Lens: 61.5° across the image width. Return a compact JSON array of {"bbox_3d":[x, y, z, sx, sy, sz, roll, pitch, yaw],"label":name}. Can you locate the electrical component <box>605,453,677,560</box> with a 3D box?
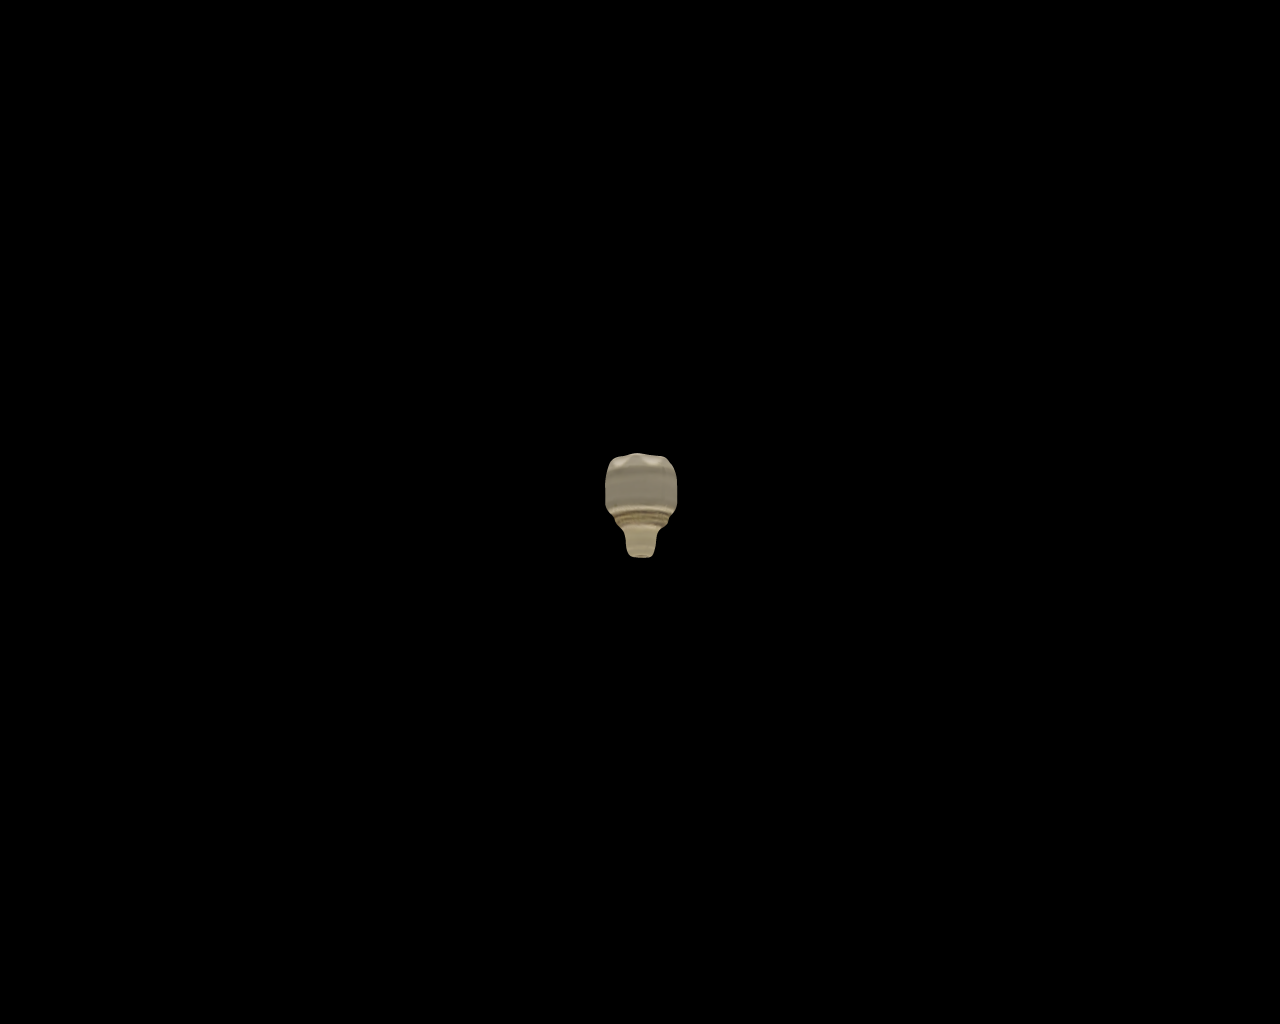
[{"bbox_3d":[0.001,-0.003,0.650,0.043,0.062,0.043,0,-11,0],"label":"electrical component"}]
